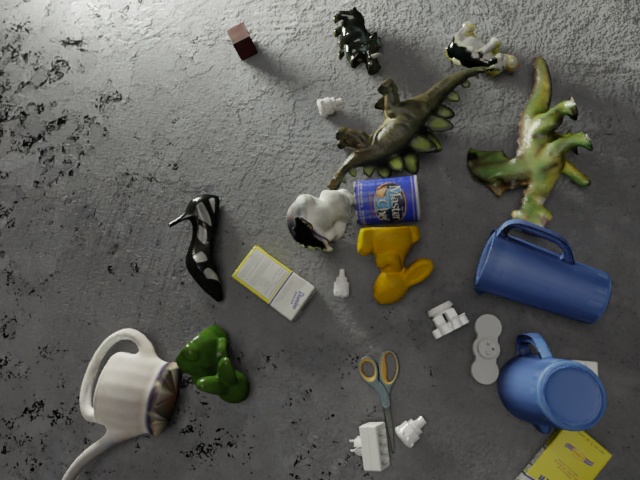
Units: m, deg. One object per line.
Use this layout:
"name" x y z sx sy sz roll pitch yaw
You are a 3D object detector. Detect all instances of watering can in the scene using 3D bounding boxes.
"watering can" -0.428 0.374 1.123 0.224 0.102 0.352 7 74 13

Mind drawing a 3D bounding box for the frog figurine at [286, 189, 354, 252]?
"frog figurine" 0.004 -0.059 1.178 0.137 0.120 0.163 35 55 -6

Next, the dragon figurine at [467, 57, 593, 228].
"dragon figurine" 0.445 -0.206 1.139 0.242 0.120 0.418 -17 63 14
